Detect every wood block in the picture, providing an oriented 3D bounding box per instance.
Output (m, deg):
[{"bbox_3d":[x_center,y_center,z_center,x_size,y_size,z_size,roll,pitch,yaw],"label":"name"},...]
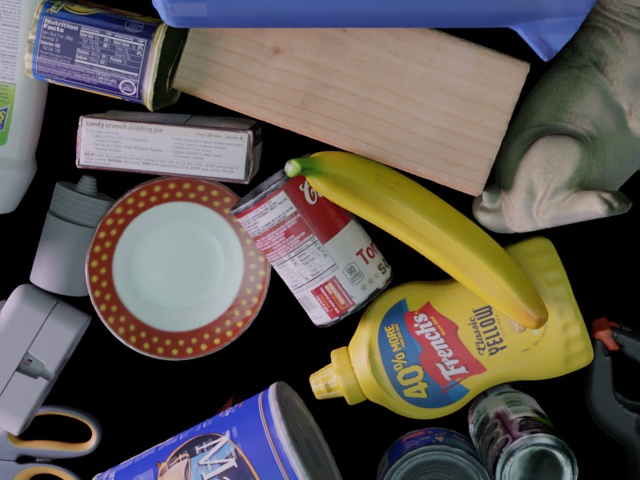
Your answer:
[{"bbox_3d":[0.019,-0.109,0.698,0.206,0.091,0.090,19,101,-2],"label":"wood block"}]

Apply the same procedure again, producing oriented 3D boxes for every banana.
[{"bbox_3d":[0.063,-0.007,0.696,0.197,0.069,0.037,30,125,-9],"label":"banana"}]

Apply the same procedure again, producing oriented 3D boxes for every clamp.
[{"bbox_3d":[0.252,0.127,0.762,0.120,0.039,0.171,-24,103,6],"label":"clamp"}]

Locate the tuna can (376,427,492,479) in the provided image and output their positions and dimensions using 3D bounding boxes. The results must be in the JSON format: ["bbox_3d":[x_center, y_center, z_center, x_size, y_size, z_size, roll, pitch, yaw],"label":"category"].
[{"bbox_3d":[0.084,0.183,0.781,0.086,0.033,0.086,0,101,2],"label":"tuna can"}]

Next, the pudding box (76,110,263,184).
[{"bbox_3d":[-0.097,-0.063,0.711,0.113,0.090,0.039,3,100,1],"label":"pudding box"}]

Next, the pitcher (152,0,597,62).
[{"bbox_3d":[0.027,-0.188,0.586,0.243,0.149,0.145,-3,143,0],"label":"pitcher"}]

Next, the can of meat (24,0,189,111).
[{"bbox_3d":[-0.135,-0.123,0.695,0.084,0.102,0.057,13,102,1],"label":"can of meat"}]

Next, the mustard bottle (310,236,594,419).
[{"bbox_3d":[0.085,0.072,0.746,0.191,0.058,0.096,-20,91,6],"label":"mustard bottle"}]

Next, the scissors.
[{"bbox_3d":[-0.259,0.169,0.799,0.202,0.016,0.096,-8,100,4],"label":"scissors"}]

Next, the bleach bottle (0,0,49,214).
[{"bbox_3d":[-0.234,-0.120,0.719,0.102,0.068,0.251,11,104,1],"label":"bleach bottle"}]

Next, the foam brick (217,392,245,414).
[{"bbox_3d":[-0.048,0.159,0.772,0.078,0.051,0.053,38,98,-5],"label":"foam brick"}]

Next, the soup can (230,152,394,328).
[{"bbox_3d":[-0.005,0.001,0.731,0.068,0.068,0.102,-35,99,8],"label":"soup can"}]

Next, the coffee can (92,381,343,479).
[{"bbox_3d":[-0.064,0.169,0.694,0.140,0.103,0.103,-28,99,6],"label":"coffee can"}]
